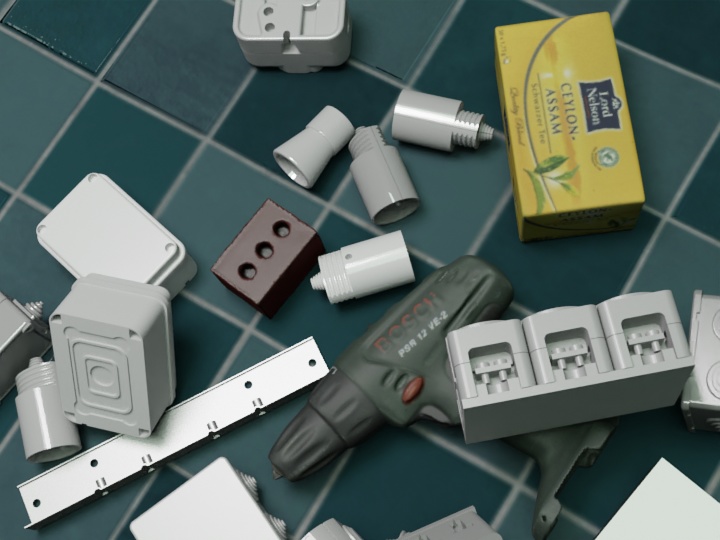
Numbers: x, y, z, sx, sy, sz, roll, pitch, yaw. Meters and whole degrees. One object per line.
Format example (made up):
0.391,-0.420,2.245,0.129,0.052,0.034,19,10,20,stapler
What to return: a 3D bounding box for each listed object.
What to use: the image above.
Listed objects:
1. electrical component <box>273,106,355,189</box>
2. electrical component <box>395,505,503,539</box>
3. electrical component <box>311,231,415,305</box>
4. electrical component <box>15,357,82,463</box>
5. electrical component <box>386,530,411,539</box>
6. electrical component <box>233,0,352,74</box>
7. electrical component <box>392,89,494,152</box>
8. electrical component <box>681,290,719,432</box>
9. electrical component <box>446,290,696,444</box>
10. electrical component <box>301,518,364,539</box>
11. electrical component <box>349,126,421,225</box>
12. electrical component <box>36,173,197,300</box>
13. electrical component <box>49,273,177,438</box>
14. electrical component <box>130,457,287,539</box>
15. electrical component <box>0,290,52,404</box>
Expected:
-0.036,-0.106,0.909,0.044,0.044,0.065,39,76,17,electrical component
0.018,0.249,0.716,0.186,0.060,0.105,-21,100,-11,electrical component
0.000,0.000,0.868,0.081,0.043,0.043,-17,71,2,electrical component
-0.254,0.109,0.865,0.043,0.043,0.081,-18,71,1,electrical component
0.057,0.214,0.793,0.081,0.043,0.043,13,74,11,electrical component
-0.056,-0.209,0.933,0.095,0.059,0.053,1,73,8,electrical component
0.071,-0.121,0.898,0.081,0.043,0.043,14,75,11,electrical component
0.266,0.070,0.784,0.048,0.099,0.099,5,73,22,electrical component
0.138,0.064,0.731,0.150,0.089,0.061,-11,65,2,electrical component
-0.024,0.224,0.782,0.080,0.080,0.051,-43,67,-7,electrical component
0.015,-0.083,0.893,0.043,0.043,0.081,-22,71,0,electrical component
-0.202,-0.017,0.892,0.113,0.057,0.078,40,81,17,electrical component
-0.188,0.065,0.832,0.078,0.113,0.057,11,36,10,electrical component
-0.110,0.204,0.814,0.100,0.048,0.099,-36,72,-5,electrical component
-0.299,0.056,0.878,0.061,0.061,0.096,39,81,17,electrical component
